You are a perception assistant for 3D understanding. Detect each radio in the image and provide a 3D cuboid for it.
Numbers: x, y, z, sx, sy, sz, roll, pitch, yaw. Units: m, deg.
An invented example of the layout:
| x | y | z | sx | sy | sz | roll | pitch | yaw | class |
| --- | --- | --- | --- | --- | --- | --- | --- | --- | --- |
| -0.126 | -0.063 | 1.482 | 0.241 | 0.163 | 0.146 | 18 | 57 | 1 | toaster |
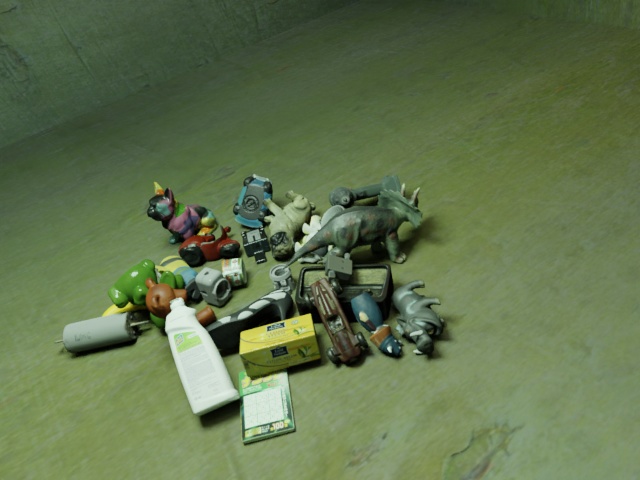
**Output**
| x | y | z | sx | sy | sz | roll | pitch | yaw | class |
| --- | --- | --- | --- | --- | --- | --- | --- | --- | --- |
| 0.058 | 0.127 | 1.296 | 0.230 | 0.073 | 0.131 | -4 | 38 | 15 | radio |

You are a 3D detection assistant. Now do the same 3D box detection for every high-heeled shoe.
| x | y | z | sx | sy | sz | roll | pitch | yaw | class |
| --- | --- | --- | --- | --- | --- | --- | --- | --- | --- |
| -0.184 | 0.179 | 1.296 | 0.249 | 0.086 | 0.145 | -8 | 31 | -9 | high-heeled shoe |

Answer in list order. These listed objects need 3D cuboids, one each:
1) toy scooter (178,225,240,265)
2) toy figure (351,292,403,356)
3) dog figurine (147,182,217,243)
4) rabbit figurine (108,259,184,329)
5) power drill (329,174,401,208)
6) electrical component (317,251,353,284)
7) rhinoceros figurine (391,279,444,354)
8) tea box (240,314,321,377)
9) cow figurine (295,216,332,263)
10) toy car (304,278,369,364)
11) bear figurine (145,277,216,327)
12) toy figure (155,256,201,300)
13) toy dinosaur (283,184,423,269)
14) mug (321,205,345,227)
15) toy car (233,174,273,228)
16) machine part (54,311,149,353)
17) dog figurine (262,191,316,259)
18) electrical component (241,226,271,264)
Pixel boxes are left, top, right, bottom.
| x | y | z | sx | sy | sz | roll | pitch | yaw | class |
| --- | --- | --- | --- | --- | --- | --- | --- | --- | --- |
| -0.321 | 0.008 | 1.585 | 0.184 | 0.075 | 0.135 | -6 | 38 | 6 | toy scooter |
| 0.125 | 0.188 | 1.177 | 0.064 | 0.058 | 0.154 | -24 | 76 | -29 | toy figure |
| -0.423 | -0.089 | 1.629 | 0.109 | 0.218 | 0.191 | 26 | 53 | 37 | dog figurine |
| -0.420 | 0.143 | 1.376 | 0.159 | 0.121 | 0.170 | -45 | 79 | -2 | rabbit figurine |
| 0.127 | -0.132 | 1.559 | 0.207 | 0.086 | 0.232 | -18 | 7 | -10 | power drill |
| 0.036 | 0.069 | 1.287 | 0.078 | 0.045 | 0.102 | 12 | 39 | -13 | electrical component |
| 0.214 | 0.168 | 1.191 | 0.112 | 0.073 | 0.190 | -16 | 36 | -3 | rhinoceros figurine |
| -0.089 | 0.233 | 1.198 | 0.170 | 0.068 | 0.098 | -16 | 22 | -2 | tea box |
| -0.003 | -0.007 | 1.497 | 0.098 | 0.068 | 0.167 | 5 | 44 | 16 | cow figurine |
| 0.032 | 0.176 | 1.193 | 0.089 | 0.053 | 0.202 | -28 | 68 | 8 | toy car |
| -0.328 | 0.167 | 1.279 | 0.132 | 0.195 | 0.120 | -23 | 34 | -13 | bear figurine |
| -0.380 | 0.103 | 1.479 | 0.089 | 0.082 | 0.180 | -28 | 33 | -36 | toy figure |
| 0.101 | -0.029 | 1.366 | 0.405 | 0.191 | 0.131 | -12 | 30 | -17 | toy dinosaur |
| 0.075 | -0.041 | 1.467 | 0.109 | 0.107 | 0.081 | -30 | 44 | 27 | mug |
| -0.199 | -0.120 | 1.674 | 0.109 | 0.161 | 0.103 | 14 | 2 | 7 | toy car |
| -0.558 | 0.234 | 1.369 | 0.243 | 0.079 | 0.079 | -12 | 37 | 3 | machine part |
| -0.074 | -0.033 | 1.551 | 0.172 | 0.121 | 0.191 | -21 | 51 | -4 | dog figurine |
| -0.185 | 0.016 | 1.550 | 0.075 | 0.047 | 0.119 | -16 | 35 | 0 | electrical component |
